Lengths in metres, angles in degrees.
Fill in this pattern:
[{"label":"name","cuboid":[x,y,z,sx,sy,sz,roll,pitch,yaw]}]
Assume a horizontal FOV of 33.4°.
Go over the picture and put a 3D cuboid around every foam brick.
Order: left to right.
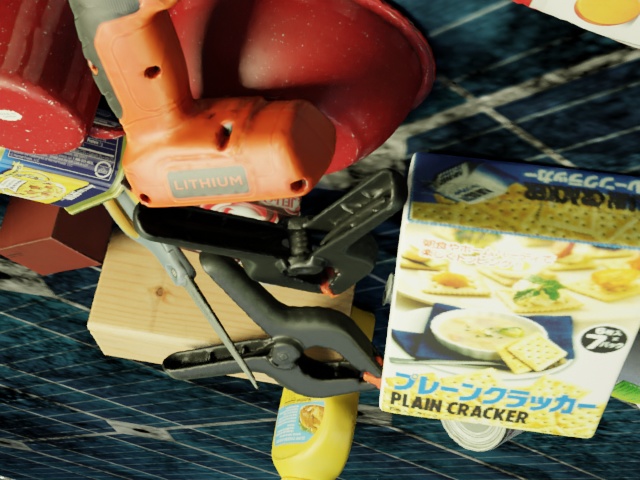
[{"label":"foam brick","cuboid":[-0.209,-0.009,0.842,0.078,0.051,0.053,-9,150,38]}]

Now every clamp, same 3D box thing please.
[{"label":"clamp","cuboid":[-0.029,0.069,0.804,0.171,0.039,0.120,9,128,-5]},{"label":"clamp","cuboid":[-0.005,0.001,0.700,0.165,0.036,0.209,-8,163,17]}]

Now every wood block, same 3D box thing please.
[{"label":"wood block","cuboid":[-0.077,0.061,0.898,0.206,0.091,0.090,10,159,3]}]

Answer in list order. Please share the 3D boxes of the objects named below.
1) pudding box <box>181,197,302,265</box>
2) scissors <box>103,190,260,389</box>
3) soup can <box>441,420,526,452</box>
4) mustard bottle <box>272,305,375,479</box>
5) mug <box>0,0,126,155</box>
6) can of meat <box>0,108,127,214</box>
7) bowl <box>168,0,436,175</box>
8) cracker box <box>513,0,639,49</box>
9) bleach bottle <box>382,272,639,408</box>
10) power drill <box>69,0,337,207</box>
[{"label":"pudding box","cuboid":[-0.073,-0.023,0.761,0.090,0.039,0.114,17,158,-18]},{"label":"scissors","cuboid":[-0.096,0.003,0.709,0.202,0.016,0.096,46,147,25]},{"label":"soup can","cuboid":[0.154,0.133,0.899,0.069,0.068,0.102,-10,-178,40]},{"label":"mustard bottle","cuboid":[-0.003,0.156,0.961,0.058,0.191,0.096,24,155,-28]},{"label":"mug","cuboid":[-0.143,-0.093,0.565,0.117,0.081,0.093,26,153,-35]},{"label":"can of meat","cuboid":[-0.177,-0.057,0.678,0.083,0.057,0.102,13,165,-33]},{"label":"bowl","cuboid":[-0.020,-0.079,0.581,0.162,0.055,0.162,9,159,3]},{"label":"cracker box","cuboid":[0.176,-0.123,0.362,0.213,0.072,0.164,17,156,-14]},{"label":"bleach bottle","cuboid":[0.172,0.074,0.858,0.250,0.068,0.103,15,164,-3]},{"label":"power drill","cuboid":[-0.057,-0.103,0.466,0.185,0.057,0.187,-2,131,27]}]
